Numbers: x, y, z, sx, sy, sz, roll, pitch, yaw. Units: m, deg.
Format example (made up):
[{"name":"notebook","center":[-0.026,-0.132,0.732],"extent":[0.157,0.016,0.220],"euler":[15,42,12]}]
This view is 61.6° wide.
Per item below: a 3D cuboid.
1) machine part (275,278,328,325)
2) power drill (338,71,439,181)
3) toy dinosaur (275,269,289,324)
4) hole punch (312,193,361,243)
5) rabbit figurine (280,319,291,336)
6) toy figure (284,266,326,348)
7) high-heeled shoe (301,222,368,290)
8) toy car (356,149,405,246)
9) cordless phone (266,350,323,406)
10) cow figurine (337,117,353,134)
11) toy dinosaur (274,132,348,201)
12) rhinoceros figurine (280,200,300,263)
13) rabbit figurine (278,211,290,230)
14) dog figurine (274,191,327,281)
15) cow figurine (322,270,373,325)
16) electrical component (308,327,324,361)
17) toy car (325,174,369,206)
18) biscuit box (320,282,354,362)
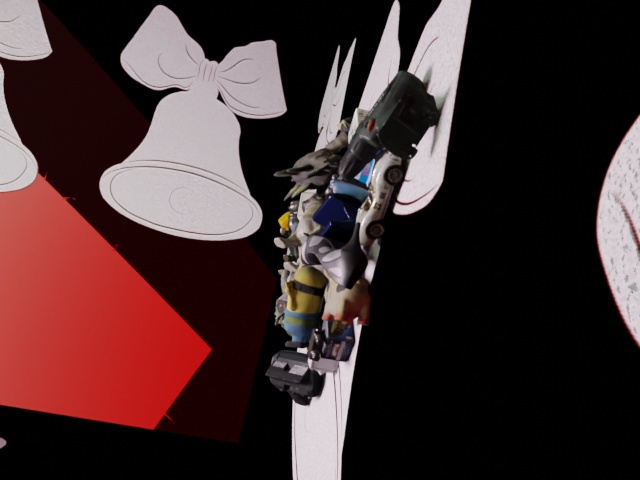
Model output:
[{"name":"machine part","center":[-0.024,0.127,1.303],"extent":[0.243,0.079,0.079],"euler":[-36,-22,-38]},{"name":"power drill","center":[0.120,-0.190,0.949],"extent":[0.232,0.086,0.207],"euler":[-56,10,6]},{"name":"toy dinosaur","center":[-0.046,0.171,1.584],"extent":[0.405,0.131,0.192],"euler":[147,122,-73]},{"name":"hole punch","center":[0.046,-0.022,1.151],"extent":[0.142,0.116,0.092],"euler":[-51,21,46]},{"name":"rabbit figurine","center":[-0.015,0.178,1.406],"extent":[0.170,0.121,0.159],"euler":[-52,-9,-24]},{"name":"toy figure","center":[-0.034,0.148,1.185],"extent":[0.082,0.089,0.180],"euler":[-144,57,-89]},{"name":"high-heeled shoe","center":[0.017,0.056,1.051],"extent":[0.249,0.086,0.145],"euler":[-36,35,56]},{"name":"toy car","center":[0.113,-0.084,1.037],"extent":[0.073,0.056,0.201],"euler":[-94,18,-64]},{"name":"cordless phone","center":[-0.045,0.373,1.367],"extent":[0.089,0.147,0.184],"euler":[-54,-45,-40]},{"name":"cow figurine","center":[0.086,-0.280,1.387],"extent":[0.167,0.098,0.068],"euler":[-147,63,-81]},{"name":"toy dinosaur","center":[-0.004,-0.171,1.315],"extent":[0.105,0.198,0.471],"euler":[61,164,-3]},{"name":"rhinoceros figurine","center":[-0.061,-0.021,1.566],"extent":[0.112,0.073,0.190],"euler":[-20,-72,-66]},{"name":"rabbit figurine","center":[-0.027,-0.041,1.677],"extent":[0.162,0.173,0.122],"euler":[59,173,3]},{"name":"dog figurine","center":[0.000,-0.006,1.286],"extent":[0.190,0.121,0.172],"euler":[-53,-45,-45]},{"name":"cow figurine","center":[0.050,0.106,1.089],"extent":[0.195,0.085,0.127],"euler":[154,130,-76]},{"name":"electrical component","center":[-0.008,0.214,1.120],"extent":[0.094,0.021,0.063],"euler":[-120,42,-80]},{"name":"toy car","center":[0.074,-0.093,1.209],"extent":[0.161,0.109,0.103],"euler":[92,-161,-52]},{"name":"biscuit box","center":[0.035,0.173,1.180],"extent":[0.203,0.059,0.062],"euler":[-92,14,-59]}]
